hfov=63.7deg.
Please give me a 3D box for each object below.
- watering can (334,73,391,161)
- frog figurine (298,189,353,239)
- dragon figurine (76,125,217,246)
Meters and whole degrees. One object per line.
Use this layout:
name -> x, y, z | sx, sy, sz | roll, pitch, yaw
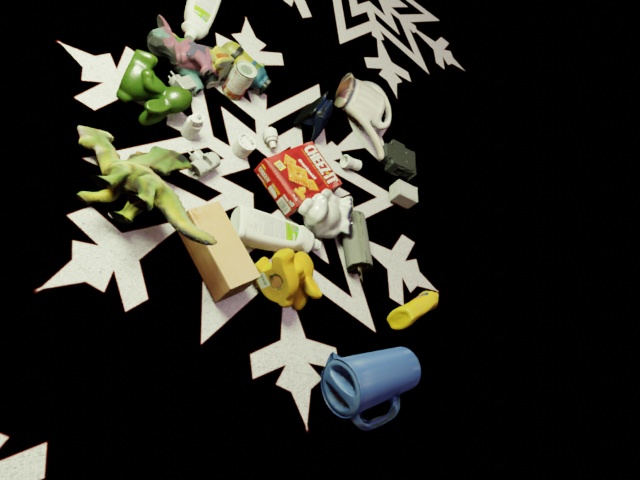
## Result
watering can -> 0.154, -0.441, 1.773 | 0.223, 0.356, 0.102 | 25, -40, -21
frog figurine -> 0.004, -0.071, 1.416 | 0.159, 0.135, 0.124 | 3, 20, -28
dragon figurine -> -0.374, -0.139, 1.153 | 0.410, 0.119, 0.248 | 26, 44, -1
